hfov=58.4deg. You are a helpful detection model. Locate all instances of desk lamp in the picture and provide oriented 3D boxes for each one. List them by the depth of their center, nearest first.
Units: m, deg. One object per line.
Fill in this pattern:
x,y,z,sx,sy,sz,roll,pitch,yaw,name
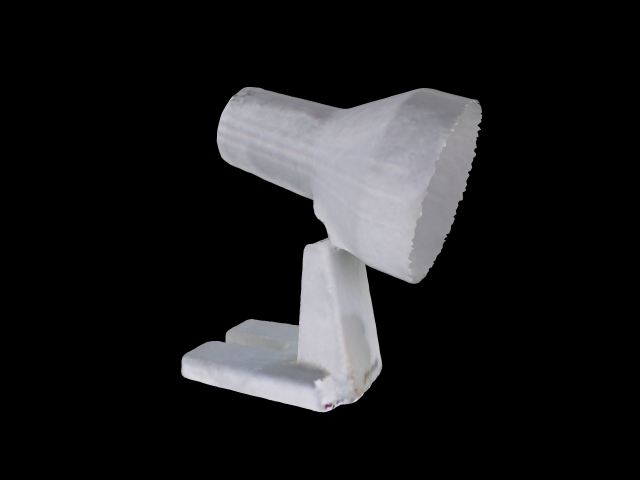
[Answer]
0.004,0.001,0.400,0.202,0.213,0.118,5,11,24,desk lamp
